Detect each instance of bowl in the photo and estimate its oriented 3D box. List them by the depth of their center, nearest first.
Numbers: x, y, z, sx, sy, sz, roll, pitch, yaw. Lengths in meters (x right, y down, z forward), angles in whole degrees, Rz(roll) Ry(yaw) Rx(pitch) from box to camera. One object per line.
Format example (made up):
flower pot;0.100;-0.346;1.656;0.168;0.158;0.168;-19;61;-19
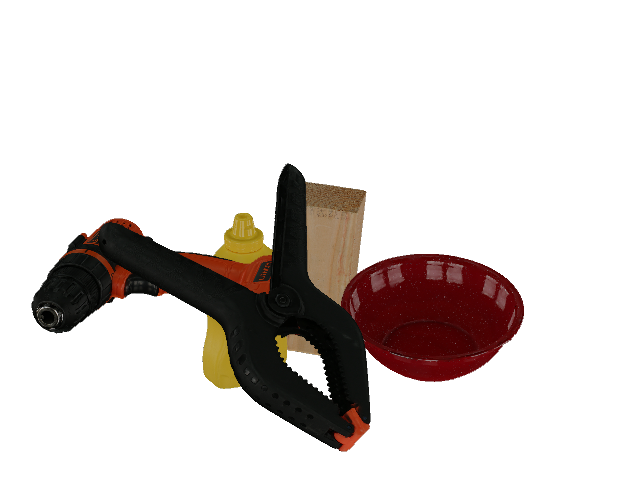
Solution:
bowl;0.099;0.077;0.958;0.162;0.055;0.162;-1;33;0

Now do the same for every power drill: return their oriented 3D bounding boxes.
power drill;-0.127;0.039;0.888;0.187;0.057;0.184;12;23;5

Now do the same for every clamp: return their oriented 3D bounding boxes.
clamp;-0.042;0.047;0.704;0.164;0.210;0.036;-14;-26;-31

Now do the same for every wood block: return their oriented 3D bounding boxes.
wood block;0.001;0.038;1.402;0.090;0.206;0.090;9;23;6

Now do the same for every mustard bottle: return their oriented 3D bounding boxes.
mustard bottle;-0.081;0.060;1.141;0.096;0.192;0.058;-17;31;-31
